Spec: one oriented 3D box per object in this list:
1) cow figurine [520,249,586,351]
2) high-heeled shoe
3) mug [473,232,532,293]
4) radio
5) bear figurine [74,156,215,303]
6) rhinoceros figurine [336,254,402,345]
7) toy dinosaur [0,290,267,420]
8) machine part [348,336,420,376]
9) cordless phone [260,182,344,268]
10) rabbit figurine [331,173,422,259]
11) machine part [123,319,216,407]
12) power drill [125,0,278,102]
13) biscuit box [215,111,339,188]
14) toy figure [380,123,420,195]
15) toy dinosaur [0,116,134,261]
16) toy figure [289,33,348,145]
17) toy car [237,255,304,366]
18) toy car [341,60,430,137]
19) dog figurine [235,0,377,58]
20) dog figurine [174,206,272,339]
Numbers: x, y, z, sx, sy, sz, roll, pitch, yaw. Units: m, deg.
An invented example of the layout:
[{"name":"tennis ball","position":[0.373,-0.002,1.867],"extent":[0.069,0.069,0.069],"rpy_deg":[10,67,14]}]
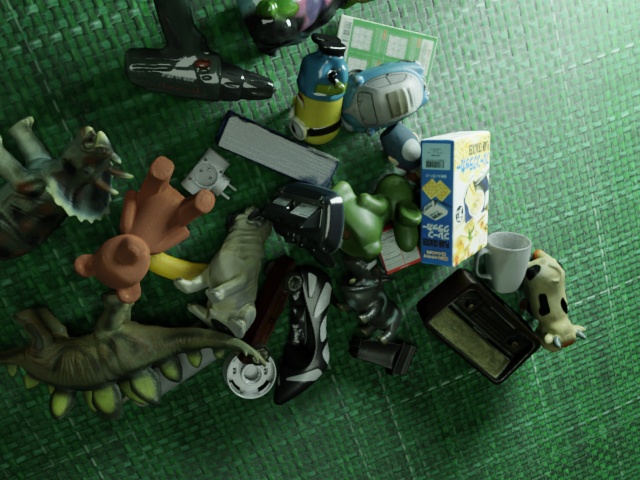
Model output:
[{"name":"cow figurine","position":[0.453,0.128,1.056],"extent":[0.085,0.127,0.194],"rpy_deg":[-14,104,-6]},{"name":"high-heeled shoe","position":[-0.045,0.171,0.969],"extent":[0.145,0.086,0.248],"rpy_deg":[40,75,-37]},{"name":"mug","position":[0.350,0.050,1.038],"extent":[0.109,0.081,0.107],"rpy_deg":[-12,116,-15]},{"name":"radio","position":[0.313,0.168,1.052],"extent":[0.229,0.073,0.131],"rpy_deg":[39,105,-19]},{"name":"bear figurine","position":[-0.271,-0.012,0.824],"extent":[0.120,0.132,0.196],"rpy_deg":[41,48,-16]},{"name":"rhinoceros figurine","position":[0.094,0.103,0.981],"extent":[0.112,0.073,0.190],"rpy_deg":[-43,121,-17]},{"name":"toy dinosaur","position":[-0.330,0.181,0.871],"extent":[0.472,0.105,0.198],"rpy_deg":[-10,89,3]},{"name":"machine part","position":[0.123,0.223,1.054],"extent":[0.139,0.039,0.084],"rpy_deg":[20,105,-18]},{"name":"cordless phone","position":[-0.001,-0.003,0.899],"extent":[0.089,0.147,0.184],"rpy_deg":[-50,131,-21]},{"name":"rabbit figurine","position":[0.104,-0.054,0.924],"extent":[0.170,0.159,0.121],"rpy_deg":[-38,148,-25]},{"name":"machine part","position":[-0.259,0.216,0.947],"extent":[0.243,0.079,0.079],"rpy_deg":[-34,109,-3]},{"name":"power drill","position":[-0.181,-0.310,0.810],"extent":[0.232,0.086,0.207],"rpy_deg":[-1,133,-6]},{"name":"biscuit box","position":[-0.073,-0.149,0.904],"extent":[0.202,0.059,0.062],"rpy_deg":[22,99,-17]},{"name":"toy figure","position":[0.168,-0.139,0.962],"extent":[0.064,0.058,0.154],"rpy_deg":[-36,112,20]},{"name":"toy dinosaur","position":[-0.468,-0.044,0.820],"extent":[0.405,0.131,0.192],"rpy_deg":[-40,108,6]},{"name":"toy figure","position":[0.003,-0.232,0.857],"extent":[0.089,0.082,0.180],"rpy_deg":[16,132,-5]},{"name":"toy car","position":[-0.090,0.124,0.946],"extent":[0.053,0.089,0.202],"rpy_deg":[27,87,-33]},{"name":"toy car","position":[0.110,-0.232,0.890],"extent":[0.162,0.103,0.109],"rpy_deg":[-16,119,0]},{"name":"dog figurine","position":[-0.006,-0.372,0.806],"extent":[0.219,0.191,0.108],"rpy_deg":[-23,102,10]},{"name":"dog figurine","position":[-0.130,0.057,0.917],"extent":[0.190,0.121,0.172],"rpy_deg":[-53,150,-33]}]
